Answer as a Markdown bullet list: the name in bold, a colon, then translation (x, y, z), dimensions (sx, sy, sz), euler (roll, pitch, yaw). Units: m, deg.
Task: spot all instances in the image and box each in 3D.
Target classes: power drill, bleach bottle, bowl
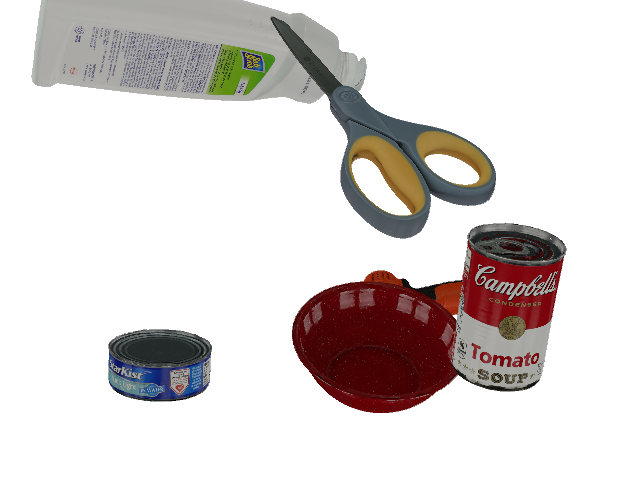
- **power drill**: translation (0.142, 0.084, 1.207), dimensions (0.187, 0.057, 0.184), euler (-4, 27, -1)
- **bleach bottle**: translation (-0.090, -0.146, 0.827), dimensions (0.250, 0.068, 0.103), euler (9, -32, -15)
- **bowl**: translation (0.052, 0.109, 0.995), dimensions (0.162, 0.055, 0.162), euler (3, 37, -3)

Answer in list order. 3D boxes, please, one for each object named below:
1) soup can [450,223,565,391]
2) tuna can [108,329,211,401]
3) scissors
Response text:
- **soup can**: translation (0.131, 0.047, 0.758), dimensions (0.068, 0.102, 0.068), euler (4, 23, -2)
- **tuna can**: translation (-0.134, 0.104, 0.891), dimensions (0.086, 0.034, 0.086), euler (4, 14, -1)
- **scissors**: translation (0.036, -0.076, 0.626), dimensions (0.096, 0.016, 0.202), euler (-4, 45, -14)
